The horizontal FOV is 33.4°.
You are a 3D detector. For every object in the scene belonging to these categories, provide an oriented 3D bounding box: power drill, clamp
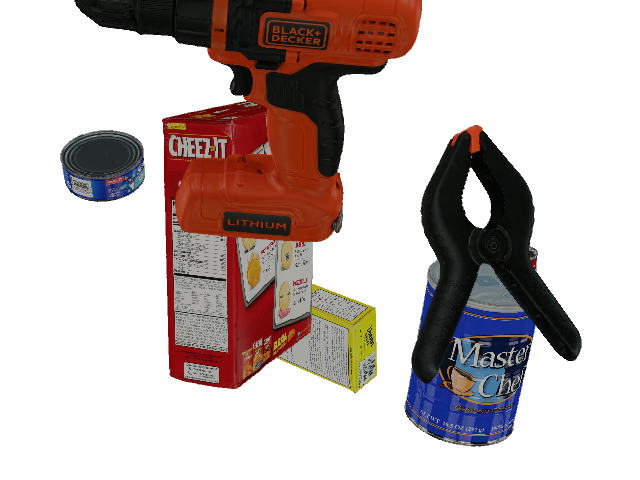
[{"bbox_3d":[-0.046,-0.081,0.615,0.184,0.057,0.188,5,-41,-3],"label":"power drill"},{"bbox_3d":[0.101,0.013,0.712,0.120,0.171,0.039,-15,-4,-22],"label":"clamp"}]

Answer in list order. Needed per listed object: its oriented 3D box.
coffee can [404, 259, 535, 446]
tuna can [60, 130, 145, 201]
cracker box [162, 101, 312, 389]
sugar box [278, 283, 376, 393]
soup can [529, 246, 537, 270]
[{"bbox_3d":[0.136,0.098,0.960,0.103,0.140,0.103,6,22,-3],"label":"coffee can"},{"bbox_3d":[-0.227,-0.078,1.118,0.086,0.034,0.086,1,40,-1],"label":"tuna can"},{"bbox_3d":[-0.066,-0.004,0.893,0.072,0.214,0.164,5,14,21],"label":"cracker box"},{"bbox_3d":[-0.022,0.090,1.157,0.176,0.093,0.048,22,39,34],"label":"sugar box"},{"bbox_3d":[0.222,0.061,1.274,0.068,0.102,0.068,-1,19,0],"label":"soup can"}]
